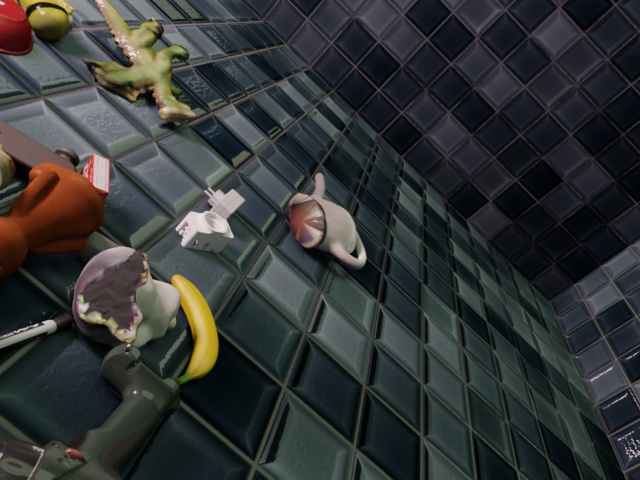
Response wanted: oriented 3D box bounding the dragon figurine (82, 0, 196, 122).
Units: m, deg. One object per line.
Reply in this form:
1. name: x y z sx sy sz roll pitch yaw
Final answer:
1. dragon figurine: -0.445 -0.424 1.203 0.120 0.409 0.248 -44 9 32

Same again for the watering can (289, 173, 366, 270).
1. watering can: 0.004 -0.068 1.351 0.102 0.354 0.223 -44 -35 24

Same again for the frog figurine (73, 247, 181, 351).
1. frog figurine: -0.264 0.083 0.720 0.123 0.138 0.158 -14 -10 -5
